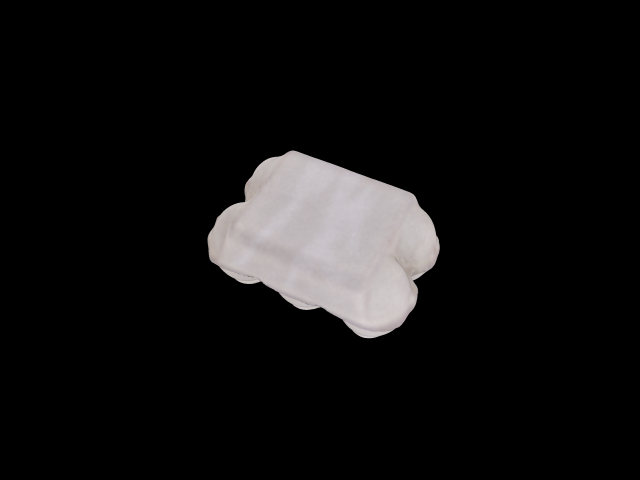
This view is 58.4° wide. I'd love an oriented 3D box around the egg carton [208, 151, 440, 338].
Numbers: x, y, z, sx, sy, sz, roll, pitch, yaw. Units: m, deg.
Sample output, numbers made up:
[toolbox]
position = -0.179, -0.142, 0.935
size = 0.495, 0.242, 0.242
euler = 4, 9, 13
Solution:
[egg carton]
position = 0.004, 0.001, 0.400
size = 0.150, 0.069, 0.107
euler = 21, 56, 15
